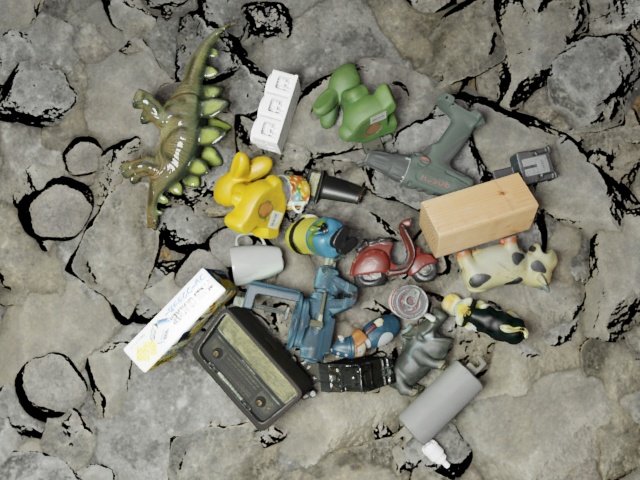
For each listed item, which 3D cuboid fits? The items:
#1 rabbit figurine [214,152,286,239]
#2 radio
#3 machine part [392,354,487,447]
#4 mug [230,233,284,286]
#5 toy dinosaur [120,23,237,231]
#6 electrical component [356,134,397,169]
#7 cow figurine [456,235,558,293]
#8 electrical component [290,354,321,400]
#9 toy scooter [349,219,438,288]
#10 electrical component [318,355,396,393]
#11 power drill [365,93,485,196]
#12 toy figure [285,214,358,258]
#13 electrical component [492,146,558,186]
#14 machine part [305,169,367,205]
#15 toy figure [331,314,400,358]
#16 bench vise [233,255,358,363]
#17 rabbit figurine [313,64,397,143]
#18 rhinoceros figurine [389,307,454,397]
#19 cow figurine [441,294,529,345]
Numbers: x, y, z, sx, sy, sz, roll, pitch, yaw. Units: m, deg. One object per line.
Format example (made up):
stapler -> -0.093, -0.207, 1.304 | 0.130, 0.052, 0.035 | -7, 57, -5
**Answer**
rabbit figurine -> -0.158, -0.097, 1.098 | 0.173, 0.122, 0.162 | 24, 106, 43
radio -> -0.139, 0.253, 1.073 | 0.230, 0.073, 0.131 | 45, 104, 13
machine part -> 0.242, 0.325, 1.078 | 0.243, 0.079, 0.079 | -43, 85, -3
mug -> -0.132, 0.037, 1.123 | 0.107, 0.080, 0.109 | -6, 68, -9
toy dinosaur -> -0.293, -0.245, 1.142 | 0.199, 0.105, 0.471 | 13, 94, -5
electrical component -> 0.117, -0.191, 1.159 | 0.094, 0.021, 0.063 | -20, 84, 1
cow figurine -> 0.387, 0.058, 1.094 | 0.195, 0.085, 0.127 | -15, 88, 4
electrical component -> -0.030, 0.280, 1.106 | 0.078, 0.045, 0.102 | -24, 84, 1
toy scooter -> 0.148, 0.027, 1.111 | 0.184, 0.075, 0.135 | -6, 84, -2
electrical component -> 0.063, 0.263, 1.060 | 0.134, 0.115, 0.058 | -10, 81, 40
power drill -> 0.235, -0.198, 1.122 | 0.232, 0.086, 0.207 | 28, 81, -1
toy figure -> -0.004, -0.006, 1.072 | 0.089, 0.180, 0.082 | -23, 110, -25
electrical component -> 0.429, -0.149, 1.132 | 0.119, 0.048, 0.074 | -9, 84, -1
machine part -> 0.029, -0.108, 1.147 | 0.139, 0.039, 0.084 | 10, 77, 5
toy figure -> 0.092, 0.196, 1.076 | 0.154, 0.058, 0.064 | -23, 106, -30
bench vise -> -0.050, 0.125, 1.085 | 0.241, 0.129, 0.223 | 13, 87, -4
rabbit figurine -> 0.067, -0.290, 1.142 | 0.159, 0.121, 0.170 | -29, 66, 6
rhinoceros figurine -> 0.204, 0.226, 1.087 | 0.112, 0.073, 0.190 | 37, 98, 26
cow figurine -> 0.329, 0.160, 1.081 | 0.167, 0.098, 0.068 | 20, 92, 3
